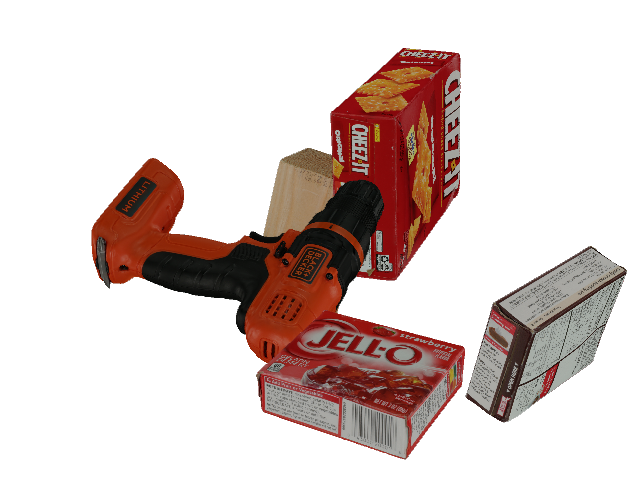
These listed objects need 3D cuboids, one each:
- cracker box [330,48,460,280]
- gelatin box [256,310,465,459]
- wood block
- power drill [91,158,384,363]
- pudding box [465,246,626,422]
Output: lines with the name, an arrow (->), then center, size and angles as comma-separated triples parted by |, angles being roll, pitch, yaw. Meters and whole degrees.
cracker box -> 0.080, -0.080, 1.045 | 0.072, 0.164, 0.213 | 9, 28, 21
gelatin box -> 0.022, 0.073, 0.570 | 0.089, 0.030, 0.073 | 14, 30, 27
wood block -> -0.015, 0.005, 1.282 | 0.090, 0.206, 0.090 | 20, 22, 17
power drill -> -0.060, -0.003, 0.800 | 0.188, 0.057, 0.184 | 16, 44, 17
pudding box -> 0.157, 0.065, 0.742 | 0.113, 0.090, 0.039 | -27, 49, -38
